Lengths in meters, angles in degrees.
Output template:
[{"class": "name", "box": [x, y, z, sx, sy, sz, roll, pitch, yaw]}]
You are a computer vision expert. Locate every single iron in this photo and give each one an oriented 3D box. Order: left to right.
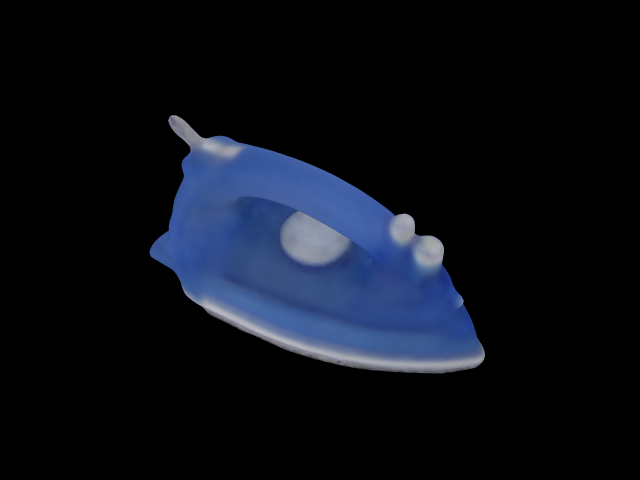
[{"class": "iron", "box": [0.004, 0.001, 0.400, 0.257, 0.141, 0.119, 21, 56, 15]}]
